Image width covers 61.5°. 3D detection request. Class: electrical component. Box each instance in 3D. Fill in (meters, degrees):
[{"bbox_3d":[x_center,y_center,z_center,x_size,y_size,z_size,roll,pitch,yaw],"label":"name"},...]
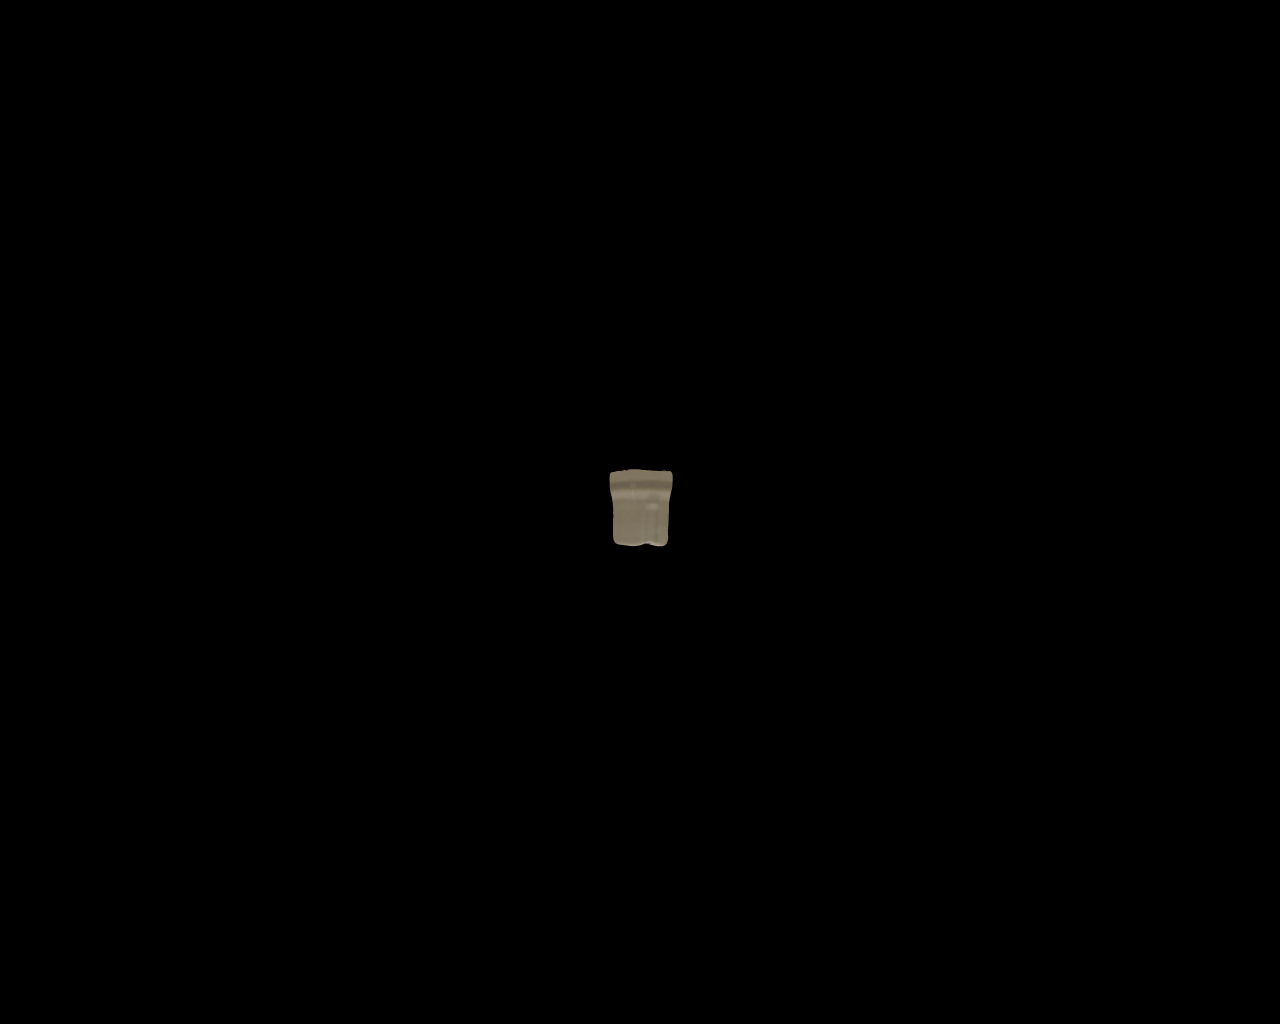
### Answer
[{"bbox_3d":[0.001,-0.003,0.650,0.040,0.046,0.040,0,-3,0],"label":"electrical component"}]
